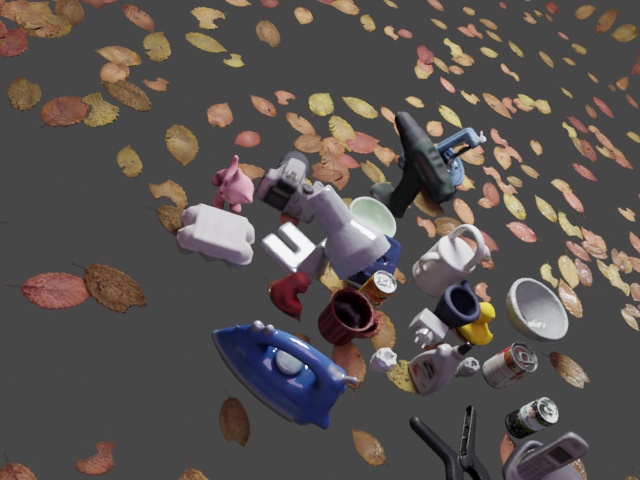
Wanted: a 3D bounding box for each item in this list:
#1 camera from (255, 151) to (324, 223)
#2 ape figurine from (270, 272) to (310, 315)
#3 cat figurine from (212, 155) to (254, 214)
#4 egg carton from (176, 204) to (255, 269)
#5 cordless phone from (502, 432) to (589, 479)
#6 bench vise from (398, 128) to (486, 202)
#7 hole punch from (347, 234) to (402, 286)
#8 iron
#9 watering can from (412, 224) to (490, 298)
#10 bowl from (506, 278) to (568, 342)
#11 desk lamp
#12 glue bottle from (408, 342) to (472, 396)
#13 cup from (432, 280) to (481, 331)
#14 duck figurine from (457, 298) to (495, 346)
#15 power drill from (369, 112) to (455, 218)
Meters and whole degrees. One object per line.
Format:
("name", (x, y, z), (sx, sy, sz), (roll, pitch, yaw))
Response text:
("camera", (-0.051, -0.133, 1.273), (0.143, 0.100, 0.137), (27, 47, -10))
("ape figurine", (-0.050, 0.095, 1.104), (0.076, 0.092, 0.078), (29, 47, -8))
("cat figurine", (-0.174, -0.115, 1.173), (0.067, 0.117, 0.127), (8, 53, -25))
("egg carton", (-0.200, -0.006, 1.108), (0.151, 0.069, 0.107), (17, 49, -19))
("cordless phone", (0.452, 0.435, 1.077), (0.147, 0.185, 0.094), (35, 46, -2))
("bench vise", (0.309, -0.224, 1.473), (0.207, 0.219, 0.122), (34, 46, -3))
("hole punch", (0.117, 0.044, 1.243), (0.109, 0.091, 0.101), (22, 48, -14))
("iron", (-0.060, 0.205, 0.980), (0.258, 0.141, 0.119), (34, 46, -3))
("watering can", (0.304, 0.038, 1.287), (0.173, 0.193, 0.101), (-24, 70, -40))
("bowl", (0.508, 0.180, 1.382), (0.168, 0.074, 0.167), (16, 50, -20))
("desk lamp", (0.010, 0.004, 1.125), (0.203, 0.213, 0.118), (44, 46, 6))
("glue bottle", (0.238, 0.238, 1.109), (0.037, 0.173, 0.078), (-7, 60, -34))
("cup", (0.293, 0.148, 1.265), (0.092, 0.095, 0.118), (30, 46, -7))
("duck figurine", (0.359, 0.179, 1.287), (0.078, 0.086, 0.104), (-17, 66, -38))
("power drill", (0.210, -0.160, 1.373), (0.076, 0.208, 0.229), (-25, 72, -41))
